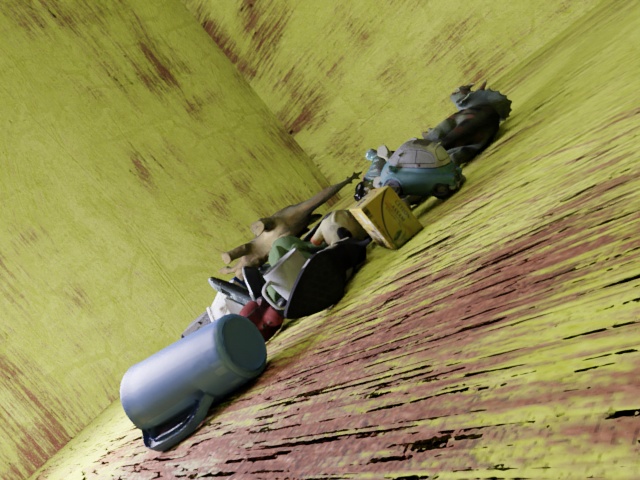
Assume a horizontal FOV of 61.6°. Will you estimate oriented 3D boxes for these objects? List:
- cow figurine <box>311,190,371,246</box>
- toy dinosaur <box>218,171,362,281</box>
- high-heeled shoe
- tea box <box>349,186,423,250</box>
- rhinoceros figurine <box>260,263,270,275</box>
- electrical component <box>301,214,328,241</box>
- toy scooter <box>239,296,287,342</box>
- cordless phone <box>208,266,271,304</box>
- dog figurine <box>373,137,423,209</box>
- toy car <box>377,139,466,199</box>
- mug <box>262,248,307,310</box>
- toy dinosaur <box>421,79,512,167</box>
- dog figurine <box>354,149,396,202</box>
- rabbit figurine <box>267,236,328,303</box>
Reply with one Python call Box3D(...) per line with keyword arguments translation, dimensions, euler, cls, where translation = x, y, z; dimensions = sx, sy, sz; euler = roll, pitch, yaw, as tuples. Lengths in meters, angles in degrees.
Box3D(translation=(0.084, -0.041, 1.126), dimensions=(0.195, 0.086, 0.127), euler=(-14, -39, -44), cls="cow figurine")
Box3D(translation=(-0.092, -0.027, 1.342), dimensions=(0.471, 0.105, 0.198), euler=(-32, 4, 31), cls="toy dinosaur")
Box3D(translation=(0.004, 0.068, 0.961), dimensions=(0.249, 0.086, 0.145), euler=(-37, -1, -31), cls="high-heeled shoe")
Box3D(translation=(0.116, -0.040, 0.981), dimensions=(0.068, 0.098, 0.170), euler=(-40, 6, 0), cls="tea box")
Box3D(translation=(-0.146, 0.106, 1.613), dimensions=(0.190, 0.112, 0.073), euler=(-32, 6, -4), cls="rhinoceros figurine")
Box3D(translation=(-0.003, -0.004, 1.286), dimensions=(0.115, 0.058, 0.134), euler=(-47, 2, 7), cls="electrical component")
Box3D(translation=(-0.130, 0.172, 1.068), dimensions=(0.135, 0.075, 0.184), euler=(-43, 10, -24), cls="toy scooter")
Box3D(translation=(-0.185, 0.105, 1.244), dimensions=(0.146, 0.184, 0.089), euler=(79, -146, -59), cls="cordless phone")
Box3D(translation=(0.219, -0.130, 1.232), dimensions=(0.121, 0.172, 0.190), euler=(3, -10, 33), cls="dog figurine")
Box3D(translation=(0.188, -0.137, 1.014), dimensions=(0.162, 0.102, 0.109), euler=(6, 26, 31), cls="toy car")
Box3D(translation=(-0.048, 0.087, 0.998), dimensions=(0.109, 0.107, 0.081), euler=(-47, 7, -33), cls="mug")
Box3D(translation=(0.342, -0.255, 1.214), dimensions=(0.192, 0.131, 0.405), euler=(-38, 11, 26), cls="toy dinosaur")
Box3D(translation=(0.177, -0.132, 1.351), dimensions=(0.219, 0.192, 0.108), euler=(-93, 11, -55), cls="dog figurine")
Box3D(translation=(-0.047, 0.037, 1.162), dimensions=(0.159, 0.121, 0.170), euler=(-9, 30, -12), cls="rabbit figurine")
